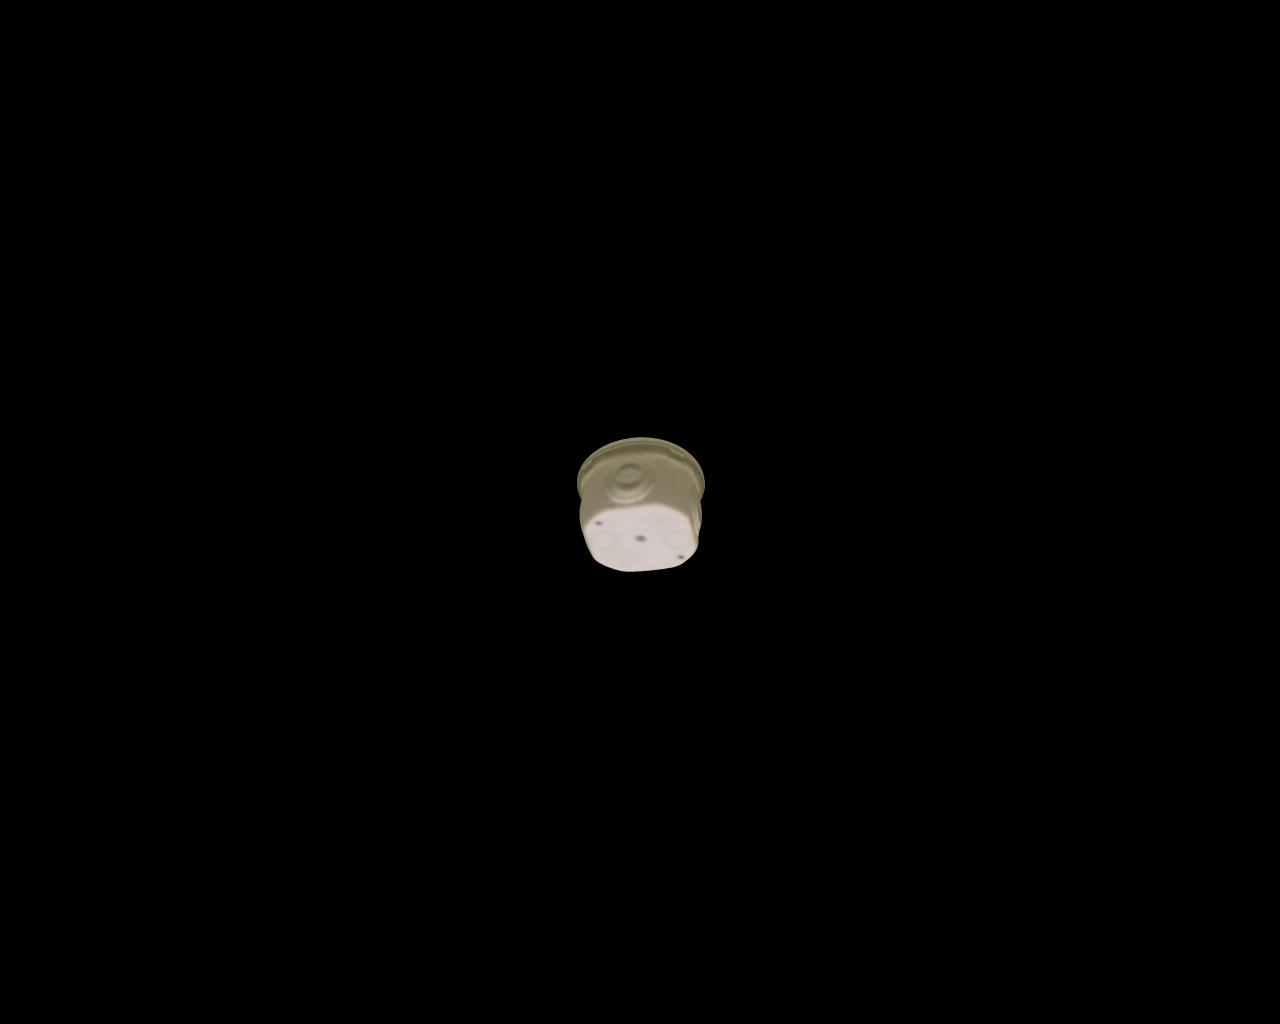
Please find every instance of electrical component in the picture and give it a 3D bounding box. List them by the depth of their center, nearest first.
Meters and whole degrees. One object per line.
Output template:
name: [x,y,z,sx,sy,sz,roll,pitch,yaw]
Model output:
electrical component: [0.001,-0.003,0.650,0.080,0.051,0.080,0,-39,0]
